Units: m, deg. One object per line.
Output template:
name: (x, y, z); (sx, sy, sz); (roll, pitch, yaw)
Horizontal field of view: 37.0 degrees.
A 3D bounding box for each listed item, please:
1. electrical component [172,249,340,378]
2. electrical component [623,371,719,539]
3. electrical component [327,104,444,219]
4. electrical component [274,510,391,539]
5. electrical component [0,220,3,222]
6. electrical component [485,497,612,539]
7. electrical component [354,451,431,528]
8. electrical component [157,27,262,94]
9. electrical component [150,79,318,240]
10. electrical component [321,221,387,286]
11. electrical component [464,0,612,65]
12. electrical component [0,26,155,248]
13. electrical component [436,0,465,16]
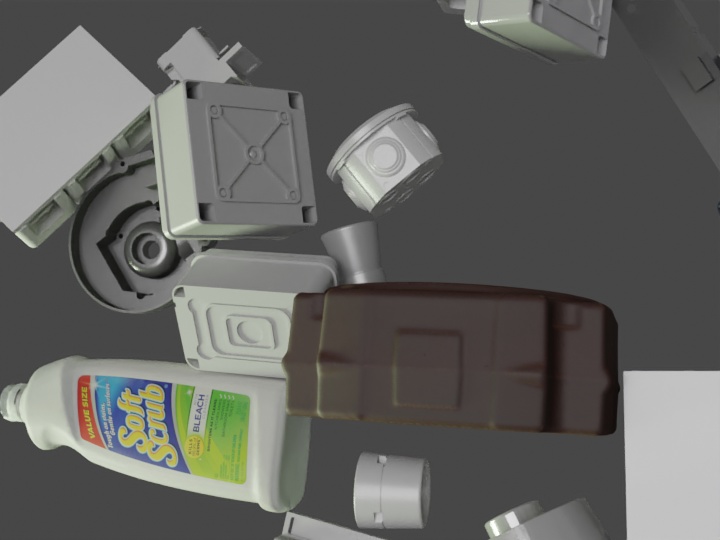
electrical component: (-0.072, 0.031, 0.790); (0.113, 0.057, 0.078); (4, 122, 16)
electrical component: (0.232, 0.160, 0.715); (0.105, 0.060, 0.186); (-1, 84, 16)
electrical component: (0.020, -0.080, 0.789); (0.080, 0.080, 0.051); (-40, 81, 9)
electrical component: (0.000, 0.226, 0.772); (0.121, 0.063, 0.078); (12, 88, 16)
electrical component: (-0.278, -0.051, 0.891); (0.046, 0.040, 0.040); (31, 93, 11)
electrical component: (0.115, 0.190, 0.724); (0.108, 0.108, 0.060); (-29, 72, 11)
electrical component: (0.024, 0.160, 0.777); (0.047, 0.055, 0.055); (0, 85, 12)
electrical component: (-0.124, -0.154, 0.856); (0.081, 0.042, 0.063); (-41, 74, 8)
electrical component: (-0.094, -0.079, 0.802); (0.056, 0.109, 0.108); (-16, 78, 50)
electrical component: (0.000, 0.000, 0.807); (0.044, 0.044, 0.065); (-16, 85, 14)
electrical component: (0.130, -0.209, 0.750); (0.056, 0.109, 0.108); (6, 88, 41)
electrical component: (-0.239, -0.103, 0.850); (0.089, 0.061, 0.150); (43, 80, 9)
electrical component: (0.087, -0.238, 0.797); (0.050, 0.056, 0.089); (10, 87, 17)
